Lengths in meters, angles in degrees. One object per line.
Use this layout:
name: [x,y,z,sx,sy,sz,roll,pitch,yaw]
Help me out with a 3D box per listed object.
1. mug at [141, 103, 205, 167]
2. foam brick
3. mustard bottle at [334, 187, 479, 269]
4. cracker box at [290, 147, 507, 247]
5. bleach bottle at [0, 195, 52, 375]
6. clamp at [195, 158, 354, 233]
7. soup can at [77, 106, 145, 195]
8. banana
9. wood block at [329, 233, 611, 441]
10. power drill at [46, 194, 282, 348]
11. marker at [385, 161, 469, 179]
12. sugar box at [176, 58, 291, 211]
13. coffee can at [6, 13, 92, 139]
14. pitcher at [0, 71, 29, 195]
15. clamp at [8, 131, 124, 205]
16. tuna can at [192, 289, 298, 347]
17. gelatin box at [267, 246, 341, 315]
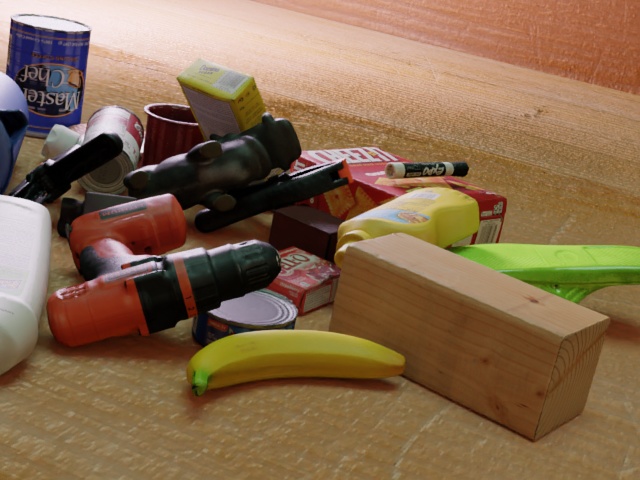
mug: [-0.168,-0.116,1.291,0.093,0.081,0.117,13,19,7]
foam brick: [-0.007,0.001,1.087,0.078,0.051,0.052,24,23,35]
mustard bottle: [0.073,-0.005,1.035,0.096,0.058,0.191,6,17,34]
cracker box: [0.087,-0.050,1.261,0.163,0.072,0.214,-7,25,-45]
bleach bottle: [-0.262,0.037,0.816,0.102,0.068,0.251,6,21,-12]
clamp: [-0.046,-0.053,1.159,0.171,0.039,0.120,-16,17,9]
soup can: [-0.237,-0.101,1.203,0.068,0.068,0.102,9,30,-7]
banana: [-0.027,0.096,0.821,0.197,0.037,0.070,-3,30,-36]
wood block: [0.119,0.073,0.889,0.206,0.090,0.090,24,21,34]
power drill: [-0.136,0.017,0.887,0.184,0.057,0.188,-14,20,-10]
marker: [0.125,-0.080,1.225,0.120,0.020,0.020,-4,24,-37]
sugar box: [-0.091,-0.118,1.215,0.093,0.176,0.048,26,63,37]
coffee can: [-0.353,-0.212,1.375,0.102,0.140,0.103,10,18,-4]
pitcher: [-0.378,-0.108,1.099,0.149,0.145,0.243,20,12,-13]
clamp: [-0.273,-0.050,1.041,0.164,0.036,0.210,-39,15,-12]
tuna can: [-0.063,0.067,0.885,0.086,0.034,0.086,10,18,-3]
gelatin box: [-0.022,0.037,1.006,0.073,0.030,0.089,21,20,28]
